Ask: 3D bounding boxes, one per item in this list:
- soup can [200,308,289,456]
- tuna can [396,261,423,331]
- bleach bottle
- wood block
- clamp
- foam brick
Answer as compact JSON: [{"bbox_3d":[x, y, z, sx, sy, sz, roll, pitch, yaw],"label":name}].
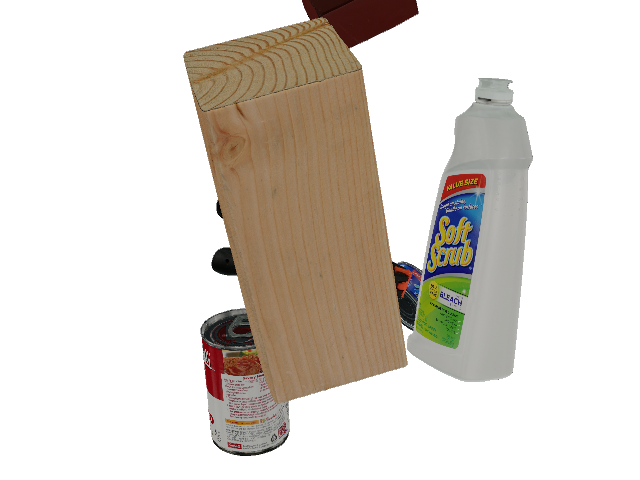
[{"bbox_3d":[-0.060,0.115,0.874,0.068,0.102,0.068,-2,23,1],"label":"soup can"},{"bbox_3d":[0.109,0.069,1.286,0.033,0.086,0.086,-39,16,-21],"label":"tuna can"},{"bbox_3d":[0.131,-0.013,0.912,0.068,0.251,0.103,-4,15,-29],"label":"bleach bottle"},{"bbox_3d":[-0.013,-0.015,0.650,0.090,0.206,0.090,-15,32,-6],"label":"wood block"},{"bbox_3d":[-0.013,0.019,1.048,0.210,0.036,0.164,19,21,-3],"label":"clamp"},{"bbox_3d":[0.028,-0.189,0.816,0.078,0.053,0.051,-27,-31,-2],"label":"foam brick"}]
